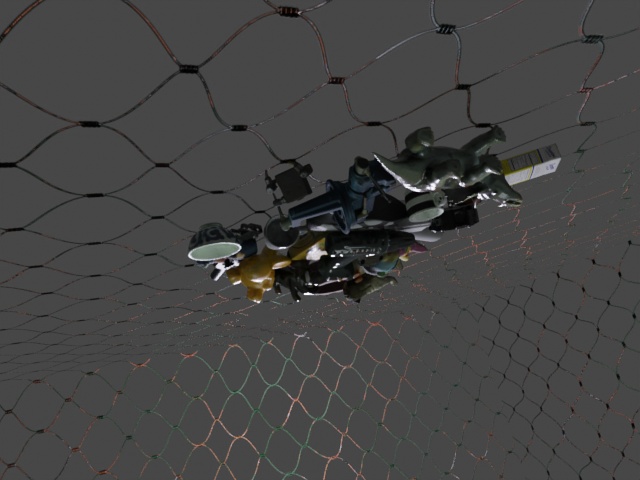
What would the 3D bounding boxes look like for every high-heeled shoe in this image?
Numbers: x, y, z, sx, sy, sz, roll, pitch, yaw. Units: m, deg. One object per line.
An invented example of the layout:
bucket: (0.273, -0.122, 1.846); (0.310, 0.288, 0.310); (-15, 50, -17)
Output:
high-heeled shoe: (0.093, -0.050, 1.304); (0.248, 0.086, 0.145); (9, 149, -29)

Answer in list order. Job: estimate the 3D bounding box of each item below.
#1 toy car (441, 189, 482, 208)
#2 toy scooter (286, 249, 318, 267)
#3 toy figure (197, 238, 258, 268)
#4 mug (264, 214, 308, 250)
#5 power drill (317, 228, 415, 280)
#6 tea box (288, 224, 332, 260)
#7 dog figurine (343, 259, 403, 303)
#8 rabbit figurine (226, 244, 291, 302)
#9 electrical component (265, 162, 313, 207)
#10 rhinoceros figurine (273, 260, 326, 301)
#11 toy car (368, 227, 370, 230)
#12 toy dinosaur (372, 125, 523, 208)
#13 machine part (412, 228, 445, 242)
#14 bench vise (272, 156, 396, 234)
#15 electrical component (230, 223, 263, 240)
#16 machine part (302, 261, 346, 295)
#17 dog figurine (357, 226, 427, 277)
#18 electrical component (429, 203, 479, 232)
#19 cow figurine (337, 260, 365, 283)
toy car: (0.350, -0.120, 1.328); (0.089, 0.053, 0.202); (-8, 170, 20)
toy scooter: (-0.002, 0.078, 1.572); (0.184, 0.135, 0.075); (-10, 161, -15)
toy figure: (-0.237, 0.028, 1.357); (0.154, 0.057, 0.064); (-12, -172, -13)
mug: (-0.090, -0.017, 1.308); (0.109, 0.080, 0.107); (-15, 176, -18)
power drill: (0.101, 0.035, 1.361); (0.232, 0.086, 0.207); (0, 161, -28)
tea box: (-0.003, -0.004, 1.416); (0.098, 0.068, 0.169); (-2, 161, -34)
dog figurine: (0.160, 0.099, 1.702); (0.190, 0.172, 0.121); (-20, -152, -40)
rabbit figurine: (-0.156, 0.081, 1.423); (0.162, 0.122, 0.173); (-36, 174, -10)
electrical component: (-0.060, -0.110, 1.035); (0.102, 0.078, 0.045); (-14, -172, 23)
rhinoceros figurine: (-0.059, 0.105, 1.488); (0.073, 0.112, 0.191); (-18, -164, -42)
toy car: (0.058, 0.001, 1.470); (0.056, 0.073, 0.202); (-1, 160, -44)
toy dinosaur: (0.238, -0.142, 1.082); (0.405, 0.131, 0.192); (2, 159, -24)
machine part: (0.274, -0.038, 1.500); (0.079, 0.079, 0.243); (-26, 160, 38)
bench vise: (0.032, -0.079, 1.099); (0.241, 0.129, 0.223); (-20, 169, -9)
electrical component: (-0.173, -0.021, 1.313); (0.063, 0.021, 0.094); (-23, 160, 28)
machine part: (0.042, 0.120, 1.832); (0.201, 0.087, 0.201); (-26, 157, 37)
dog figurine: (0.212, 0.033, 1.529); (0.219, 0.191, 0.108); (21, 139, -37)
electrical component: (0.364, -0.062, 1.452); (0.115, 0.058, 0.134); (-6, -172, 31)
cow figurine: (0.099, 0.063, 1.651); (0.195, 0.127, 0.085); (-31, 148, 4)
